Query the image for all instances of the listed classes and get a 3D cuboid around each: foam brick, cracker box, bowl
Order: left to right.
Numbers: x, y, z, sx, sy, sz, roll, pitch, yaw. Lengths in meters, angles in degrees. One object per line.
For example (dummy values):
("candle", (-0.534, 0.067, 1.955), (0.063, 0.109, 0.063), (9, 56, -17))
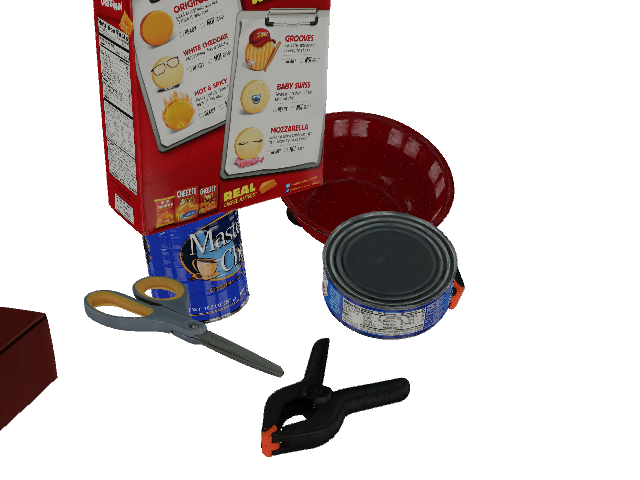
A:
("foam brick", (-0.221, 0.085, 0.709), (0.053, 0.051, 0.078), (7, 29, 23))
("cracker box", (-0.077, -0.128, 0.776), (0.163, 0.214, 0.072), (-18, 34, -32))
("bowl", (0.034, -0.040, 0.948), (0.162, 0.162, 0.055), (0, -41, -11))

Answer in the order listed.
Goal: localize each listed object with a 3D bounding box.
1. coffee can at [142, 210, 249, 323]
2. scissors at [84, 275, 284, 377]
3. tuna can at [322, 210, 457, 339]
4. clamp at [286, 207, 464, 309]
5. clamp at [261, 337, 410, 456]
("coffee can", (-0.132, 0.001, 1.103), (0.103, 0.140, 0.103), (-4, 26, 2))
("scissors", (-0.100, 0.065, 0.877), (0.202, 0.016, 0.096), (12, 26, 22))
("tuna can", (0.044, 0.022, 0.686), (0.086, 0.034, 0.086), (1, 45, -1))
("clamp", (0.072, 0.002, 1.192), (0.164, 0.036, 0.210), (-17, 51, -34))
("clamp", (-0.006, 0.158, 1.086), (0.171, 0.039, 0.120), (-23, 34, -36))
